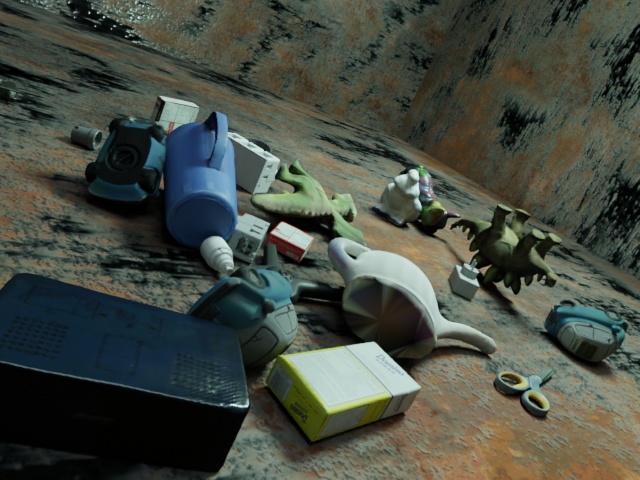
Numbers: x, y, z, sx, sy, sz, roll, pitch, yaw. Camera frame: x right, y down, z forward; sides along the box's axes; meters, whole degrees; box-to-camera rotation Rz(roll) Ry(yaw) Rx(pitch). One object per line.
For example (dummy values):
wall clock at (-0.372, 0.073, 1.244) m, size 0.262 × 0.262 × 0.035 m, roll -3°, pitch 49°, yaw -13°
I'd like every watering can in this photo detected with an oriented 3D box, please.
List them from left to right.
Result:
watering can at (0.152, 0.113, 0.826) m, size 0.348 × 0.102 × 0.227 m, roll 35°, pitch 20°, yaw 1°

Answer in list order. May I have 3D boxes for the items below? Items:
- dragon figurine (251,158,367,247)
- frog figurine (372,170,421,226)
dragon figurine at (0.003, -0.055, 1.095) m, size 0.243 × 0.120 × 0.416 m, roll 33°, pitch 20°, yaw 1°
frog figurine at (0.241, -0.129, 1.475) m, size 0.122 × 0.157 × 0.140 m, roll 16°, pitch 19°, yaw -31°
